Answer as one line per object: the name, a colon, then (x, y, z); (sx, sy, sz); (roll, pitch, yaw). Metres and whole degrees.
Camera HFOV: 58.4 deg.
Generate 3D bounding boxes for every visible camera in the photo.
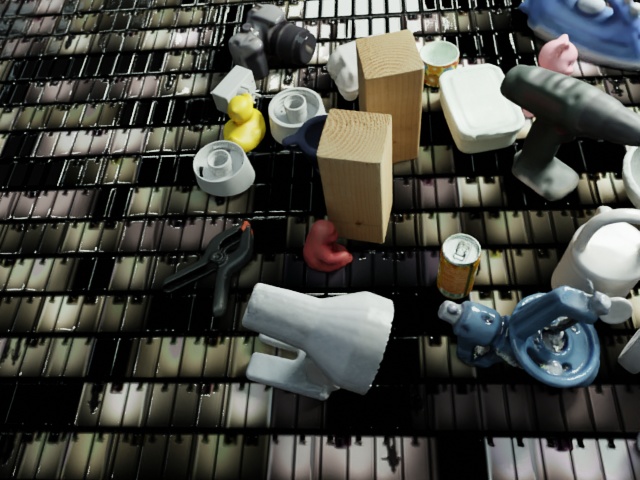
camera: (-0.087, -0.392, 1.124); (0.136, 0.101, 0.143); (26, 65, 21)

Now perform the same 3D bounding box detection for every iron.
iron: (0.504, -0.427, 1.053); (0.119, 0.142, 0.257); (-40, 63, -17)

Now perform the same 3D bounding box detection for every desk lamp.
desk lamp: (-0.009, 0.131, 0.732); (0.203, 0.214, 0.118); (11, 61, 13)

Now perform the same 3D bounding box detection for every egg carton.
egg carton: (0.092, -0.329, 1.084); (0.150, 0.069, 0.107); (-21, 59, -6)

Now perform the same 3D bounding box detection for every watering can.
watering can: (0.384, 0.028, 0.760); (0.101, 0.194, 0.172); (-12, 58, -1)

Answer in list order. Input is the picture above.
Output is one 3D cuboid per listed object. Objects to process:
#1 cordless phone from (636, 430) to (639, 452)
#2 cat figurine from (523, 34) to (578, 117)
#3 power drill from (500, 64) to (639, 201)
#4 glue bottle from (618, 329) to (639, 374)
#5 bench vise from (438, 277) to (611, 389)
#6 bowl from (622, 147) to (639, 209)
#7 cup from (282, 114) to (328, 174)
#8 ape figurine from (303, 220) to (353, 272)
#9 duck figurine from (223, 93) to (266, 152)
cordless phone: (0.458, 0.228, 0.636); (0.147, 0.185, 0.094); (37, 69, 25)
cat figurine: (0.397, -0.297, 1.001); (0.128, 0.118, 0.067); (-36, 62, -15)
power drill: (0.367, -0.158, 0.866); (0.076, 0.209, 0.229); (-37, 62, -15)
glue bottle: (0.432, 0.110, 0.717); (0.078, 0.173, 0.037); (-42, 63, -17)
bench vise: (0.255, 0.116, 0.707); (0.207, 0.220, 0.121); (-1, 59, 6)
bowl: (0.542, -0.081, 0.879); (0.167, 0.075, 0.167); (-3, 59, 5)
cup: (-0.001, -0.148, 0.970); (0.117, 0.095, 0.091); (-7, 58, 3)
ape figurine: (0.008, 0.003, 0.879); (0.076, 0.092, 0.077); (-13, 58, -1)
duck figurine: (-0.142, -0.217, 1.033); (0.077, 0.086, 0.104); (11, 61, 13)
